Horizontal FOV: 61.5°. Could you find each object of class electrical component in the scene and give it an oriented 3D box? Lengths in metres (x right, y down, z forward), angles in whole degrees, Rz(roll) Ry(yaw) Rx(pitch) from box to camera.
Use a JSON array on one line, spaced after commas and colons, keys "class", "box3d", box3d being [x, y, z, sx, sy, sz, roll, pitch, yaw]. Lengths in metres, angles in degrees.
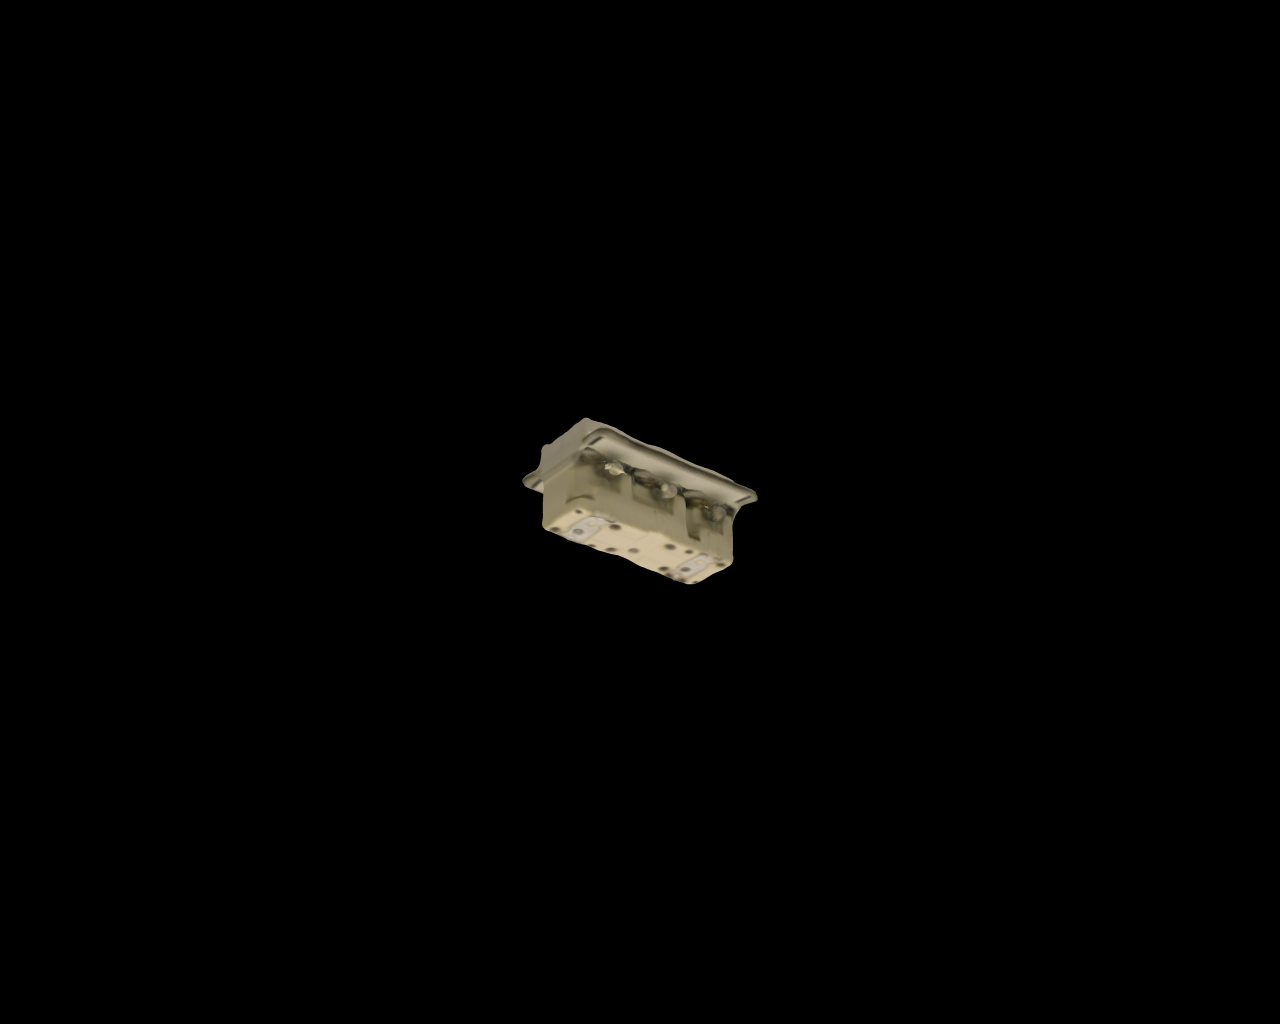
[{"class": "electrical component", "box3d": [0.001, -0.003, 0.650, 0.121, 0.063, 0.078, 22, -36, -34]}]
